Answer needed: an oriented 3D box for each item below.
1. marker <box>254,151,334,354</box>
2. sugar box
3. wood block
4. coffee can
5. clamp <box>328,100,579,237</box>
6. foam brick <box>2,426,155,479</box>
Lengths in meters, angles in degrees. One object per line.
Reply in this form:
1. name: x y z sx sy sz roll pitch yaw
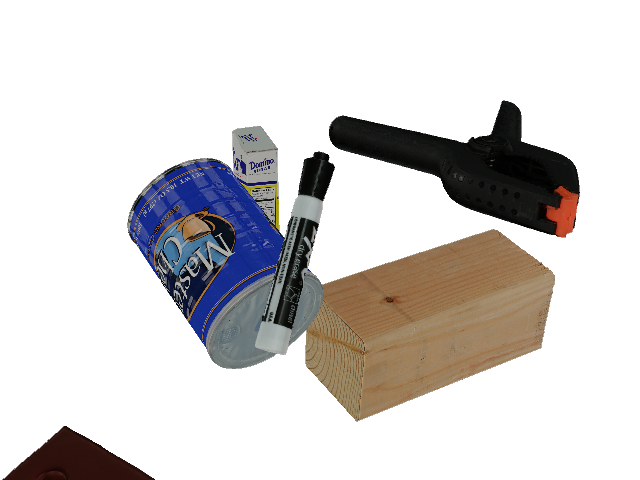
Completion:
1. marker: -0.014 0.006 0.623 0.020 0.121 0.020 14 -10 2
2. sugar box: -0.081 -0.044 1.327 0.048 0.176 0.093 -9 25 -13
3. wood block: 0.098 0.071 0.959 0.205 0.090 0.091 -16 38 -27
4. coffee can: -0.077 0.017 0.855 0.102 0.103 0.140 0 42 -46
5. clamp: 0.107 -0.056 0.760 0.164 0.036 0.210 -6 26 -15
6. foam brick: -0.094 0.127 0.450 0.078 0.051 0.052 22 45 29
